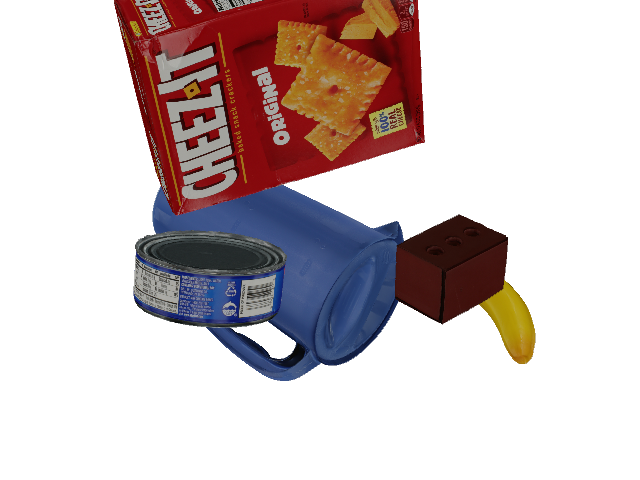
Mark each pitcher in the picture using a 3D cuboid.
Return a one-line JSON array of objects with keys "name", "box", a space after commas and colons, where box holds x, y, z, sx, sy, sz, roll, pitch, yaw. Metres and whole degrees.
[{"name": "pitcher", "box": [-0.053, 0.016, 1.028, 0.243, 0.145, 0.148, 30, 31, 31]}]

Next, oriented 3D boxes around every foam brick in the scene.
[{"name": "foam brick", "box": [0.104, 0.022, 0.848, 0.078, 0.051, 0.053, -25, 38, -36]}]

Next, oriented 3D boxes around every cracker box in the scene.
[{"name": "cracker box", "box": [-0.030, -0.124, 0.809, 0.213, 0.164, 0.072, -18, 44, -11]}]

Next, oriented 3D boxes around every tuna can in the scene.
[{"name": "tuna can", "box": [-0.063, 0.021, 0.607, 0.086, 0.034, 0.086, 6, 14, -2]}]

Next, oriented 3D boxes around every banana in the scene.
[{"name": "banana", "box": [0.170, 0.064, 1.119, 0.069, 0.037, 0.198, -38, 40, -13]}]
